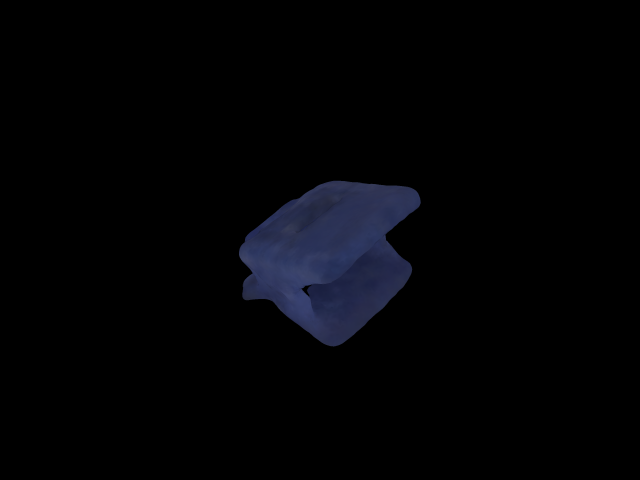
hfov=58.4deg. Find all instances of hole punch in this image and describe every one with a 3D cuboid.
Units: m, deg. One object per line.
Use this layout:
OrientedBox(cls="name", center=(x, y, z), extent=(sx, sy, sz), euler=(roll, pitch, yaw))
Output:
OrientedBox(cls="hole punch", center=(0.004, 0.001, 0.400), extent=(0.100, 0.091, 0.109), euler=(32, 54, 27))
